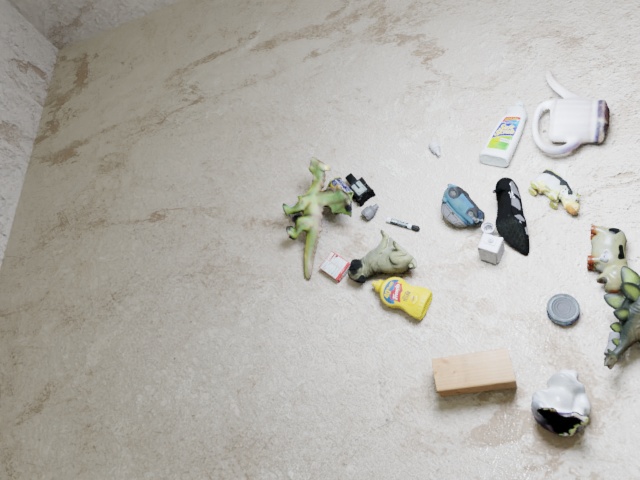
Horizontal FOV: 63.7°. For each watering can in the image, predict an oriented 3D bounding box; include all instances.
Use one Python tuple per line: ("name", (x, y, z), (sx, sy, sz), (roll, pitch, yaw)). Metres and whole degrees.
("watering can", (0.816, -0.423, 1.673), (0.224, 0.354, 0.102), (7, -24, 25))

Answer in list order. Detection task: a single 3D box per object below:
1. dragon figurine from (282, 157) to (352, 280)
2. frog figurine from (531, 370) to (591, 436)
("dragon figurine", (0.005, -0.090, 1.785), (0.240, 0.415, 0.122), (-23, -19, 32))
("frog figurine", (0.613, 0.409, 1.316), (0.137, 0.121, 0.162), (-9, 24, 27))
